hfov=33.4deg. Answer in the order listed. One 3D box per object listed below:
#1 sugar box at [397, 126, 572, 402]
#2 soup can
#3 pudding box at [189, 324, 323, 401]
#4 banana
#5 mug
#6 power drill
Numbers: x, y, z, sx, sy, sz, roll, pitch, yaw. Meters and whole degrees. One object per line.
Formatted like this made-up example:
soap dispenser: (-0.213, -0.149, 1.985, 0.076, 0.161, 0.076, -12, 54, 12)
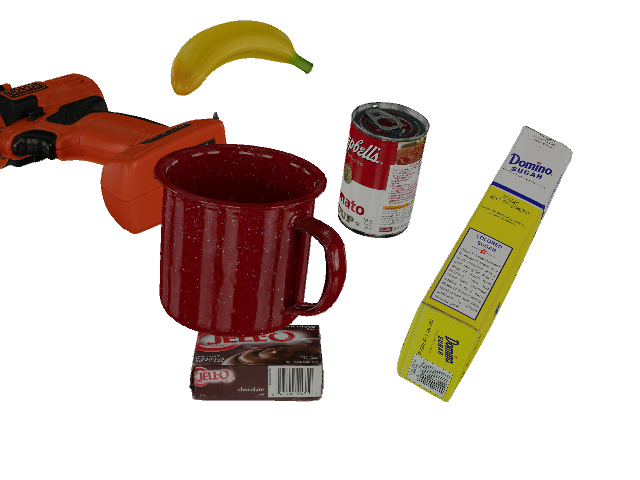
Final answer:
sugar box: (0.113, 0.014, 0.719, 0.048, 0.176, 0.093, 29, -35, 12)
soup can: (0.054, -0.062, 0.943, 0.068, 0.102, 0.068, 6, 34, -4)
pudding box: (-0.055, 0.106, 0.937, 0.113, 0.039, 0.090, 2, 19, -3)
banana: (-0.085, -0.183, 1.040, 0.070, 0.037, 0.197, 43, 38, 21)
mug: (-0.036, 0.004, 0.581, 0.117, 0.081, 0.093, 19, 27, 27)
power drill: (-0.172, -0.061, 0.714, 0.188, 0.057, 0.184, 19, 32, 30)
